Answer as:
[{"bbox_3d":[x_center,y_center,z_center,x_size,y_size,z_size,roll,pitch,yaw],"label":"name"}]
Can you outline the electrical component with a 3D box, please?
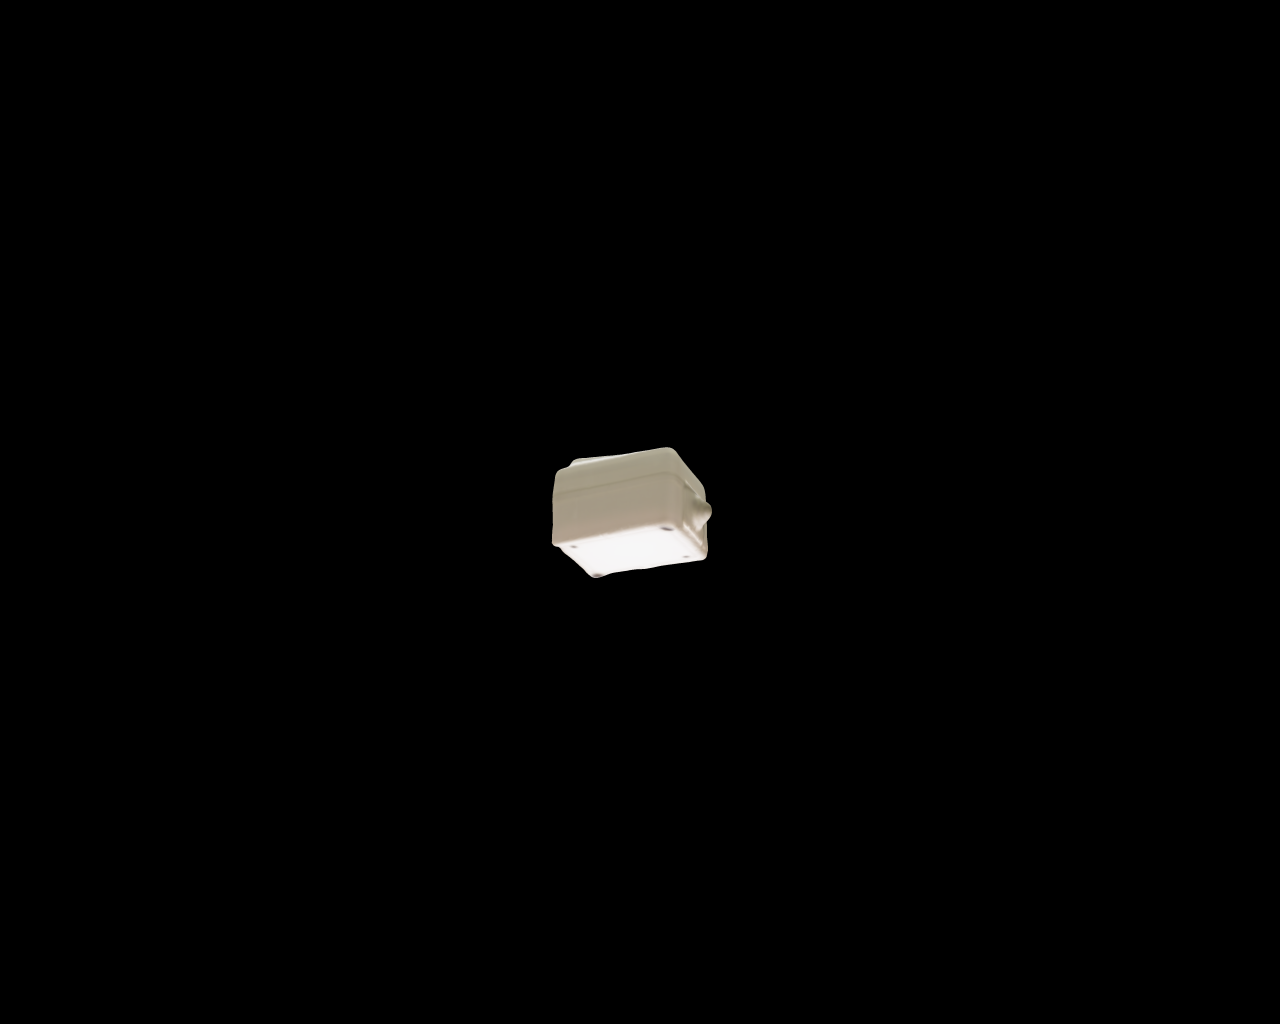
[{"bbox_3d":[0.001,-0.003,0.650,0.096,0.061,0.061,-10,-28,20],"label":"electrical component"}]
